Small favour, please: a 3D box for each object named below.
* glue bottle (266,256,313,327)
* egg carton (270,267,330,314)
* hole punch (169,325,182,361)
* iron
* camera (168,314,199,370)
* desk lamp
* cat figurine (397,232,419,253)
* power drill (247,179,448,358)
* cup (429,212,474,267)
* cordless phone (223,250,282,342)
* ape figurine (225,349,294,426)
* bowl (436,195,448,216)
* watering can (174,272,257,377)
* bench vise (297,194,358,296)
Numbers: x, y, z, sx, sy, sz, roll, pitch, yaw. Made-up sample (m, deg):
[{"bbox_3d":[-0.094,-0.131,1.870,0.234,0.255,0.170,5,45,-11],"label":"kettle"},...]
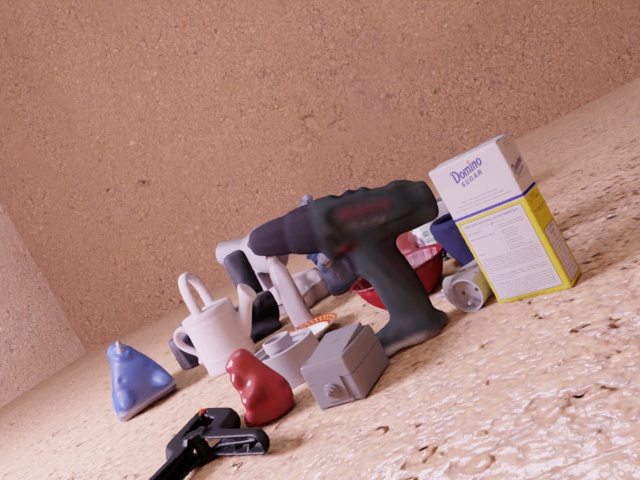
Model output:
[{"bbox_3d":[-0.067,0.084,1.091,0.037,0.173,0.078,-27,5,1],"label":"glue bottle"},{"bbox_3d":[-0.049,0.117,1.292,0.107,0.069,0.150,-31,5,-37],"label":"egg carton"},{"bbox_3d":[-0.324,0.235,1.438,0.101,0.091,0.109,-25,5,28],"label":"hole punch"},{"bbox_3d":[-0.382,0.263,1.135,0.119,0.141,0.257,-30,5,-29],"label":"iron"},{"bbox_3d":[-0.246,0.203,1.268,0.136,0.101,0.143,-23,6,43],"label":"camera"},{"bbox_3d":[-0.153,0.080,1.402,0.202,0.213,0.118,-25,5,29],"label":"desk lamp"},{"bbox_3d":[0.157,-0.006,1.154,0.067,0.118,0.128,-25,5,29],"label":"cat figurine"},{"bbox_3d":[0.053,0.035,0.696,0.229,0.208,0.075,-27,5,6],"label":"power drill"},{"bbox_3d":[0.214,0.003,0.844,0.092,0.095,0.117,-29,5,-17],"label":"cup"},{"bbox_3d":[-0.174,0.125,1.188,0.148,0.185,0.094,-30,5,-24],"label":"cordless phone"},{"bbox_3d":[-0.080,0.171,0.678,0.076,0.092,0.078,-27,5,11],"label":"ape figurine"},{"bbox_3d":[0.327,-0.083,1.294,0.167,0.075,0.167,-27,4,3],"label":"bowl"},{"bbox_3d":[-0.197,0.142,1.065,0.173,0.194,0.101,-28,5,-12],"label":"watering can"},{"bbox_3d":[0.022,-0.001,1.242,0.121,0.220,0.207,-28,5,-8],"label":"bench vise"}]
